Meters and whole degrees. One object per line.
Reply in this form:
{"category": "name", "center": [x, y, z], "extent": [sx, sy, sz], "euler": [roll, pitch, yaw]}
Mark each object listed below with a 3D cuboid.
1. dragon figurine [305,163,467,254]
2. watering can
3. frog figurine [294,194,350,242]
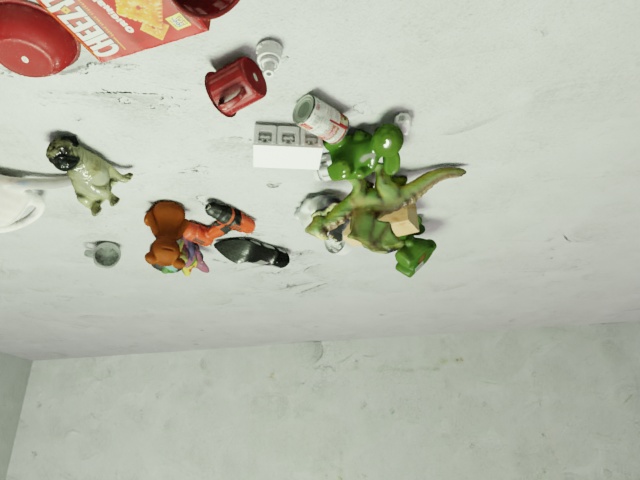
{"category": "dragon figurine", "center": [0.159, -0.070, 1.262], "extent": [0.410, 0.248, 0.120], "euler": [-5, 149, 13]}
{"category": "watering can", "center": [-0.785, -0.118, 1.282], "extent": [0.345, 0.106, 0.221], "euler": [-28, 146, 21]}
{"category": "frog figurine", "center": [0.004, -0.072, 1.438], "extent": [0.136, 0.122, 0.161], "euler": [22, -177, -28]}
